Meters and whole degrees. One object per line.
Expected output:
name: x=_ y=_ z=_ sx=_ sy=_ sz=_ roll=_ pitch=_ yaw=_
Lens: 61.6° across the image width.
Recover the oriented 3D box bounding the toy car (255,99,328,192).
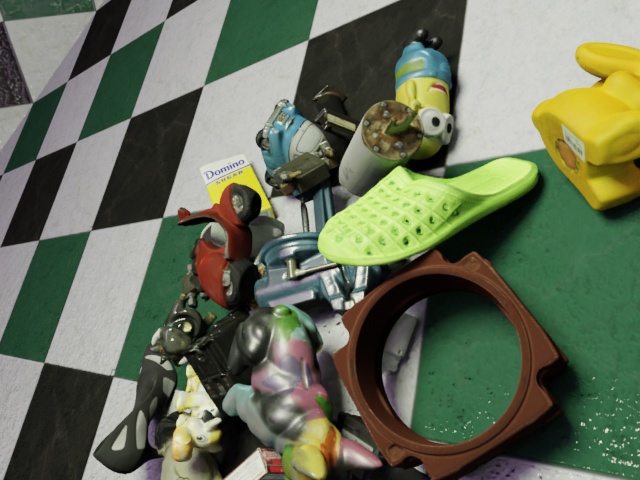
toy car: x=-0.032 y=-0.143 z=0.861 sx=0.103 sy=0.161 sz=0.109 roll=20 pitch=63 yaw=18

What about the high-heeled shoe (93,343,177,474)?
high-heeled shoe: x=-0.316 y=0.267 z=0.895 sx=0.086 sy=0.145 sz=0.249 roll=-42 pitch=47 yaw=18

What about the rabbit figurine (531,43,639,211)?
rabbit figurine: x=0.323 y=-0.134 z=0.551 sx=0.173 sy=0.121 sz=0.162 roll=-30 pitch=40 yaw=11

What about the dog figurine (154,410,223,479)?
dog figurine: x=-0.208 y=0.364 z=0.792 sx=0.172 sy=0.121 sz=0.191 roll=-60 pitch=28 yaw=-4

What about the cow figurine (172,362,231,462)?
cow figurine: x=-0.159 y=0.248 z=0.777 sx=0.167 sy=0.098 sz=0.068 roll=-93 pitch=11 yaw=-59

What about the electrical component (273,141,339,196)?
electrical component: x=-0.019 y=-0.105 z=0.771 sx=0.102 sy=0.045 sz=0.078 roll=-28 pitch=37 yaw=-8

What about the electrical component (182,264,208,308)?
electrical component: x=-0.232 y=0.078 z=1.008 sx=0.063 sy=0.021 sz=0.094 roll=-35 pitch=48 yaw=25

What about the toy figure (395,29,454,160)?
toy figure: x=0.143 y=-0.200 z=0.756 sx=0.089 sy=0.082 sz=0.180 roll=129 pitch=143 yaw=-67

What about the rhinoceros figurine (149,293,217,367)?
rhinoceros figurine: x=-0.229 y=0.149 z=0.870 sx=0.112 sy=0.073 sz=0.190 roll=-53 pitch=8 yaw=-16

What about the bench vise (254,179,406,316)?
bench vise: x=0.004 y=0.001 z=0.758 sx=0.224 sy=0.128 sz=0.241 roll=-24 pitch=57 yaw=29

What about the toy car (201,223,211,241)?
toy car: x=-0.163 y=0.037 z=0.941 sx=0.073 sy=0.056 sz=0.202 roll=-41 pitch=47 yaw=11

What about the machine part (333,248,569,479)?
machine part: x=0.128 y=0.125 z=0.560 sx=0.201 sy=0.087 sz=0.202 roll=-38 pitch=58 yaw=12

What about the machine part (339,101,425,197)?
machine part: x=0.074 y=-0.112 z=0.702 sx=0.243 sy=0.079 sz=0.079 roll=129 pitch=159 yaw=-77

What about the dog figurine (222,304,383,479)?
dog figurine: x=-0.020 y=0.186 z=0.614 sx=0.219 sy=0.108 sz=0.191 roll=20 pitch=102 yaw=57

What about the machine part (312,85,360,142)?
machine part: x=0.025 y=-0.206 z=0.886 sx=0.139 sy=0.084 sz=0.039 roll=-105 pitch=32 yaw=-47

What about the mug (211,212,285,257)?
mug: x=-0.102 y=-0.014 z=0.869 sx=0.110 sy=0.107 sz=0.081 roll=-19 pitch=64 yaw=31

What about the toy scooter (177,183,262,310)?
toy scooter: x=-0.154 y=0.007 z=0.784 sx=0.135 sy=0.075 sz=0.183 roll=6 pitch=94 yaw=23

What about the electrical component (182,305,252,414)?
electrical component: x=-0.112 y=0.176 z=0.760 sx=0.058 sy=0.134 sz=0.115 roll=-28 pitch=9 yaw=34

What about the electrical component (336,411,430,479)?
electrical component: x=0.062 y=0.256 z=0.615 sx=0.119 sy=0.047 sz=0.075 roll=21 pitch=84 yaw=49
